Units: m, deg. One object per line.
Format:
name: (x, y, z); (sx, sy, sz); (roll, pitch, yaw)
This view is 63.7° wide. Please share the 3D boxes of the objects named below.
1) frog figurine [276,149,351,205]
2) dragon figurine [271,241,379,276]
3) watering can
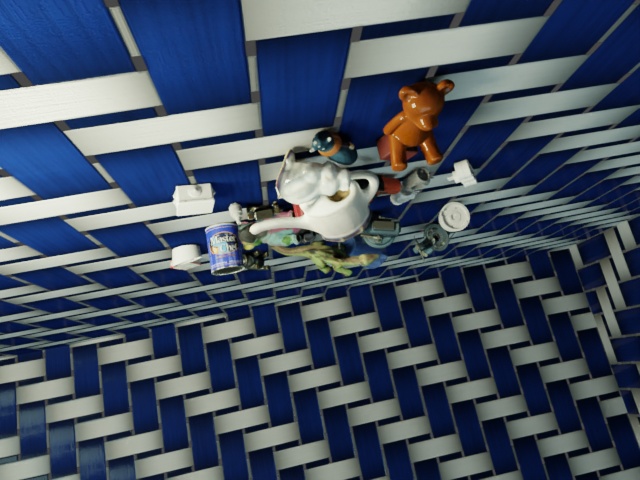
frog figurine: (-0.014, -0.129, 1.177); (0.160, 0.125, 0.134); (23, -35, 6)
dragon figurine: (0.003, 0.046, 1.818); (0.410, 0.123, 0.240); (7, -10, 7)
watering can: (0.004, -0.068, 1.354); (0.347, 0.106, 0.220); (-27, -34, 5)
